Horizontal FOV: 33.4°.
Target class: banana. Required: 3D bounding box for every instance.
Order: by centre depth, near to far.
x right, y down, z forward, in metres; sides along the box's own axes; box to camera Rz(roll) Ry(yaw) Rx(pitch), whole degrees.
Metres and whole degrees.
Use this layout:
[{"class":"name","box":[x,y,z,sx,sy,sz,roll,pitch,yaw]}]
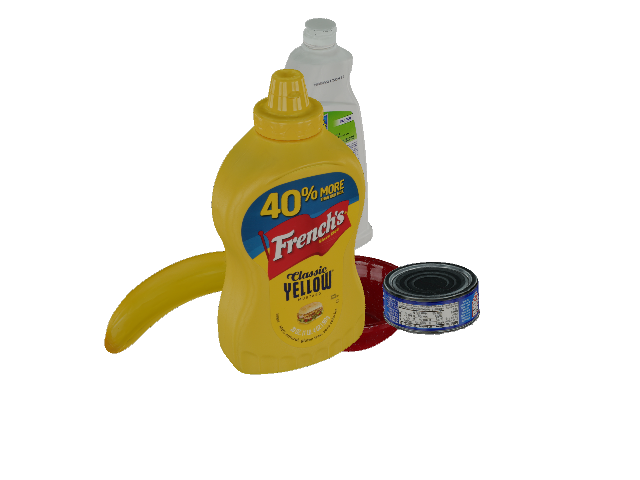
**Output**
[{"class":"banana","box":[-0.125,0.051,0.980,0.198,0.069,0.037,-19,26,14]}]

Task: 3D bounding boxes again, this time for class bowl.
[{"class":"bowl","box":[0.028,0.076,1.184,0.162,0.055,0.162,1,28,-1]}]

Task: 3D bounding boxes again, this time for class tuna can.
[{"class":"tuna can","box":[0.097,0.049,0.944,0.086,0.034,0.086,-4,21,1]}]

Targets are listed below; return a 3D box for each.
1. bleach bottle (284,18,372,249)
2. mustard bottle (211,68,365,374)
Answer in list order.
[{"class":"bleach bottle","box":[0.005,-0.100,1.064,0.102,0.251,0.068,-24,42,-32]},{"class":"mustard bottle","box":[-0.018,-0.013,0.656,0.096,0.192,0.058,-14,33,-22]}]
